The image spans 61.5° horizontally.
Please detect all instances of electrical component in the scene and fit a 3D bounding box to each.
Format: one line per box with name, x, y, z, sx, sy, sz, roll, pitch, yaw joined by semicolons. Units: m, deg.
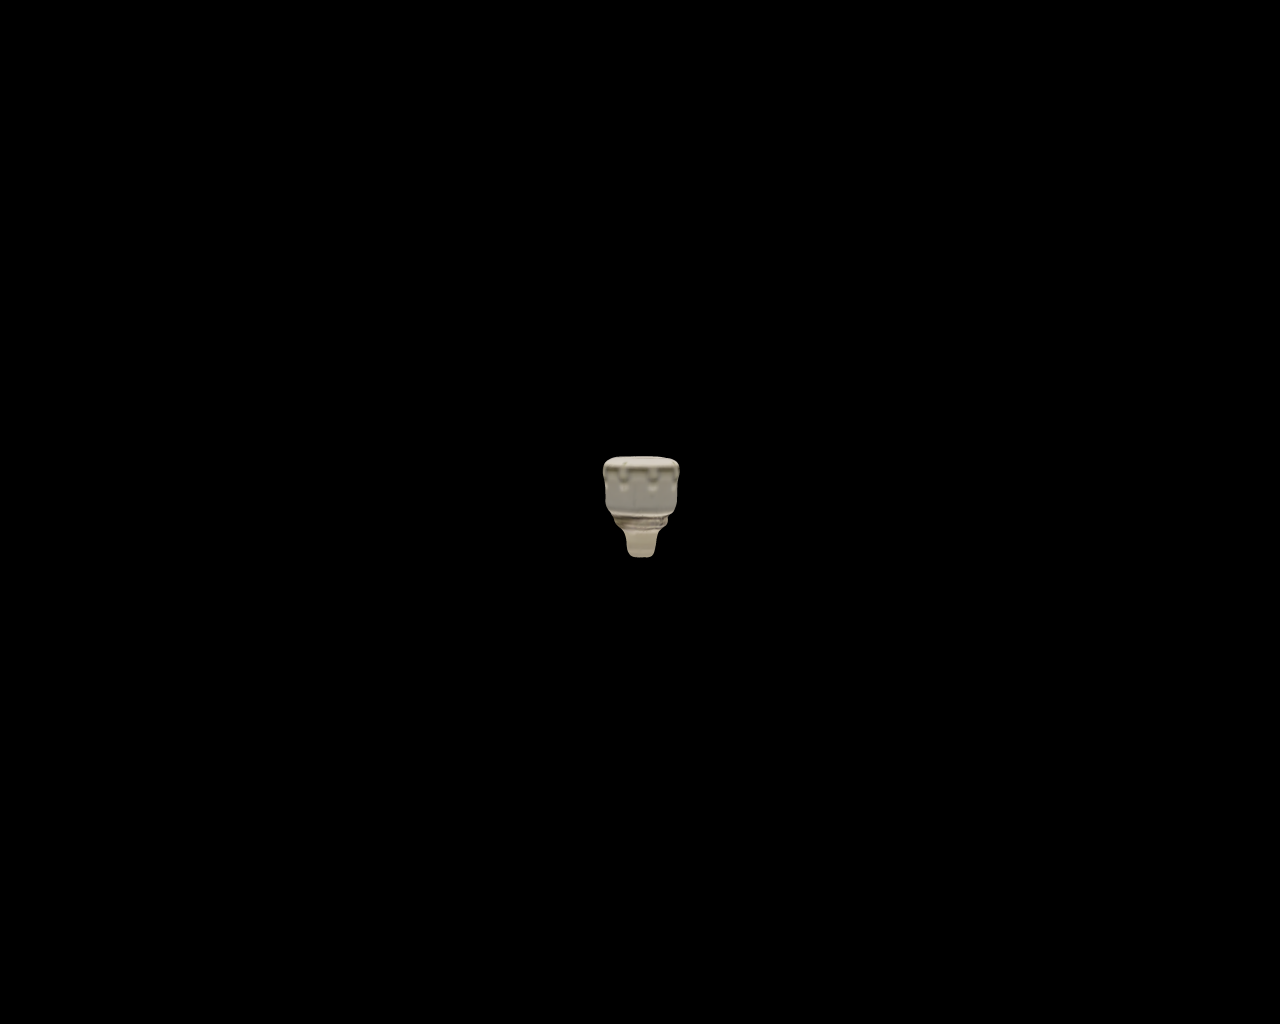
electrical component;0.001;-0.003;0.650;0.048;0.062;0.048;0;5;0
